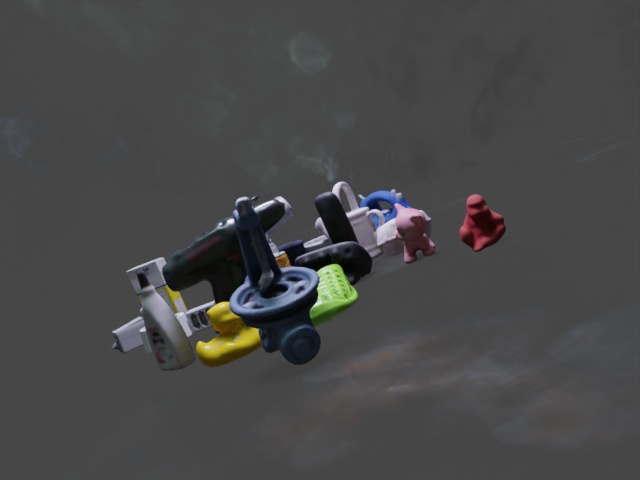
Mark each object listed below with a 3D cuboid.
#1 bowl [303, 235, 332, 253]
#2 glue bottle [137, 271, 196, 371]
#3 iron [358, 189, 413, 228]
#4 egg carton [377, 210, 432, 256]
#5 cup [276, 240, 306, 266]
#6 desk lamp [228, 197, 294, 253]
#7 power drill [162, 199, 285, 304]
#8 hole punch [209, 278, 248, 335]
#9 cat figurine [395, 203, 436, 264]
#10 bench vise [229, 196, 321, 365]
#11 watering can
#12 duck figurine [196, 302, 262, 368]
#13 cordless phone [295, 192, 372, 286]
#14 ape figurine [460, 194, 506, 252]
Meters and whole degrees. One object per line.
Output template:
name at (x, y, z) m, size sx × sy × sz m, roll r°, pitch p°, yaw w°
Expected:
bowl at (0.034, 0.023, 1.505) m, size 0.167 × 0.075 × 0.167 m, roll -20°, pitch 5°, yaw 2°
glue bottle at (-0.268, 0.133, 0.953) m, size 0.078 × 0.173 × 0.037 m, roll -16°, pitch 7°, yaw 40°
iron at (0.187, -0.075, 1.556) m, size 0.119 × 0.141 × 0.257 m, roll -23°, pitch 5°, yaw -28°
egg carton at (0.193, -0.017, 1.305) m, size 0.107 × 0.069 × 0.151 m, roll -18°, pitch 5°, yaw 27°
cup at (-0.068, 0.055, 1.454) m, size 0.091 × 0.095 × 0.118 m, roll -19°, pitch 5°, yaw 19°
desk lamp at (-0.113, 0.018, 1.348) m, size 0.203 × 0.213 × 0.117 m, roll -22°, pitch 5°, yaw -17°
power drill at (-0.135, 0.063, 0.964) m, size 0.230 × 0.208 × 0.075 m, roll -21°, pitch 5°, yaw -7°
hole punch at (-0.158, 0.122, 1.109) m, size 0.108 × 0.091 × 0.101 m, roll -17°, pitch 6°, yaw 36°
cat figurine at (0.180, -0.021, 1.125) m, size 0.067 × 0.118 × 0.128 m, roll -20°, pitch 5°, yaw 9°
bench vise at (-0.084, 0.054, 0.771) m, size 0.122 × 0.220 × 0.206 m, roll -24°, pitch 6°, yaw -31°
watering can at (0.068, -0.042, 1.367) m, size 0.172 × 0.194 × 0.101 m, roll -20°, pitch 5°, yaw 11°
duck figurine at (-0.145, 0.140, 0.880) m, size 0.105 × 0.086 × 0.077 m, roll -22°, pitch 5°, yaw -20°
cordless phone at (0.011, 0.004, 1.148) m, size 0.147 × 0.185 × 0.094 m, roll -18°, pitch 6°, yaw 24°
ape figurine at (0.279, -0.034, 1.000) m, size 0.077 × 0.092 × 0.076 m, roll -18°, pitch 5°, yaw 25°
